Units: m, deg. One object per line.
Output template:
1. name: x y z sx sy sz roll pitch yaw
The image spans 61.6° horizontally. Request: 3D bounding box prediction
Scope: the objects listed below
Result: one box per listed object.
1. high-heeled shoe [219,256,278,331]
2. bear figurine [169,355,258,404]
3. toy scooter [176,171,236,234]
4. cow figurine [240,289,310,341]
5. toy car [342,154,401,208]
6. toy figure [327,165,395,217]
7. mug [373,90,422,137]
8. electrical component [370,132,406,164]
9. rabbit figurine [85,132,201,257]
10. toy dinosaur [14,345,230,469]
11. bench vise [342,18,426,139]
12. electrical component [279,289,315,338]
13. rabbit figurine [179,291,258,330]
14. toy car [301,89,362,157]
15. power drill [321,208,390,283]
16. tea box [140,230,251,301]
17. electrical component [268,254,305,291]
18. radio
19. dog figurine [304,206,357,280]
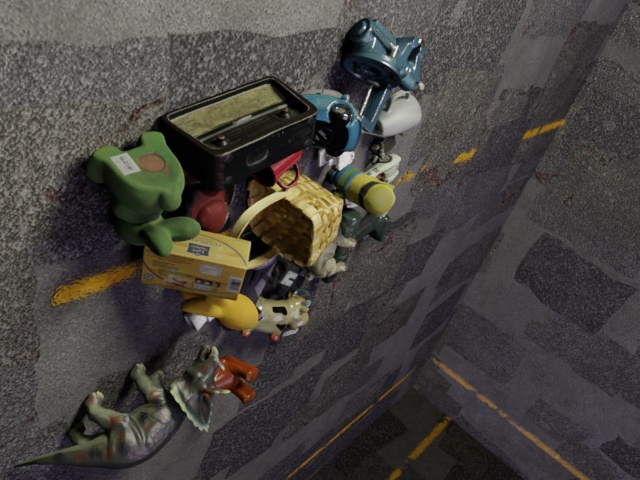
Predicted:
1. high-heeled shoe: -0.165 0.099 1.226 0.248 0.086 0.145 -53 -168 44
2. bear figurine: -0.262 0.363 1.299 0.196 0.132 0.120 -29 138 -50
3. toy scooter: -0.197 -0.083 0.906 0.135 0.075 0.183 -10 129 -54
4. cow figurine: -0.108 0.180 1.330 0.195 0.086 0.127 17 106 -41
5. toy car: 0.132 -0.152 1.376 0.202 0.056 0.073 -39 151 -27
6. toy figure: 0.088 -0.114 1.213 0.089 0.180 0.082 -5 125 -53
7. mug: 0.173 -0.291 1.248 0.107 0.081 0.109 -31 153 -19
8. electrical component: 0.166 -0.240 1.334 0.102 0.045 0.078 -45 151 -16
9. rabbit figurine: -0.252 -0.051 0.800 0.121 0.159 0.170 -42 169 -42
10. toy dinosaur: -0.361 0.370 1.068 0.405 0.192 0.131 -38 149 -30
11. bench vise: 0.119 -0.308 1.068 0.223 0.129 0.240 30 79 -56
12. electrical component: -0.078 0.197 1.467 0.115 0.058 0.134 2 121 -61
13. rabbit figurine: -0.191 0.104 1.038 0.122 0.173 0.162 -50 158 3
14. toy car: 0.001 -0.229 1.003 0.109 0.162 0.103 98 3 -54
15. power drill: 0.094 -0.001 1.490 0.207 0.086 0.231 -21 138 -35
16. tea box: -0.212 0.037 0.915 0.068 0.170 0.098 -87 -164 -45
17. electrical component: -0.082 0.085 1.330 0.075 0.048 0.119 -56 154 6
18. radio: -0.120 -0.173 0.853 0.229 0.131 0.073 -34 150 -33
19. dog figurine: -0.005 -0.006 1.283 0.172 0.121 0.190 -67 153 -22
